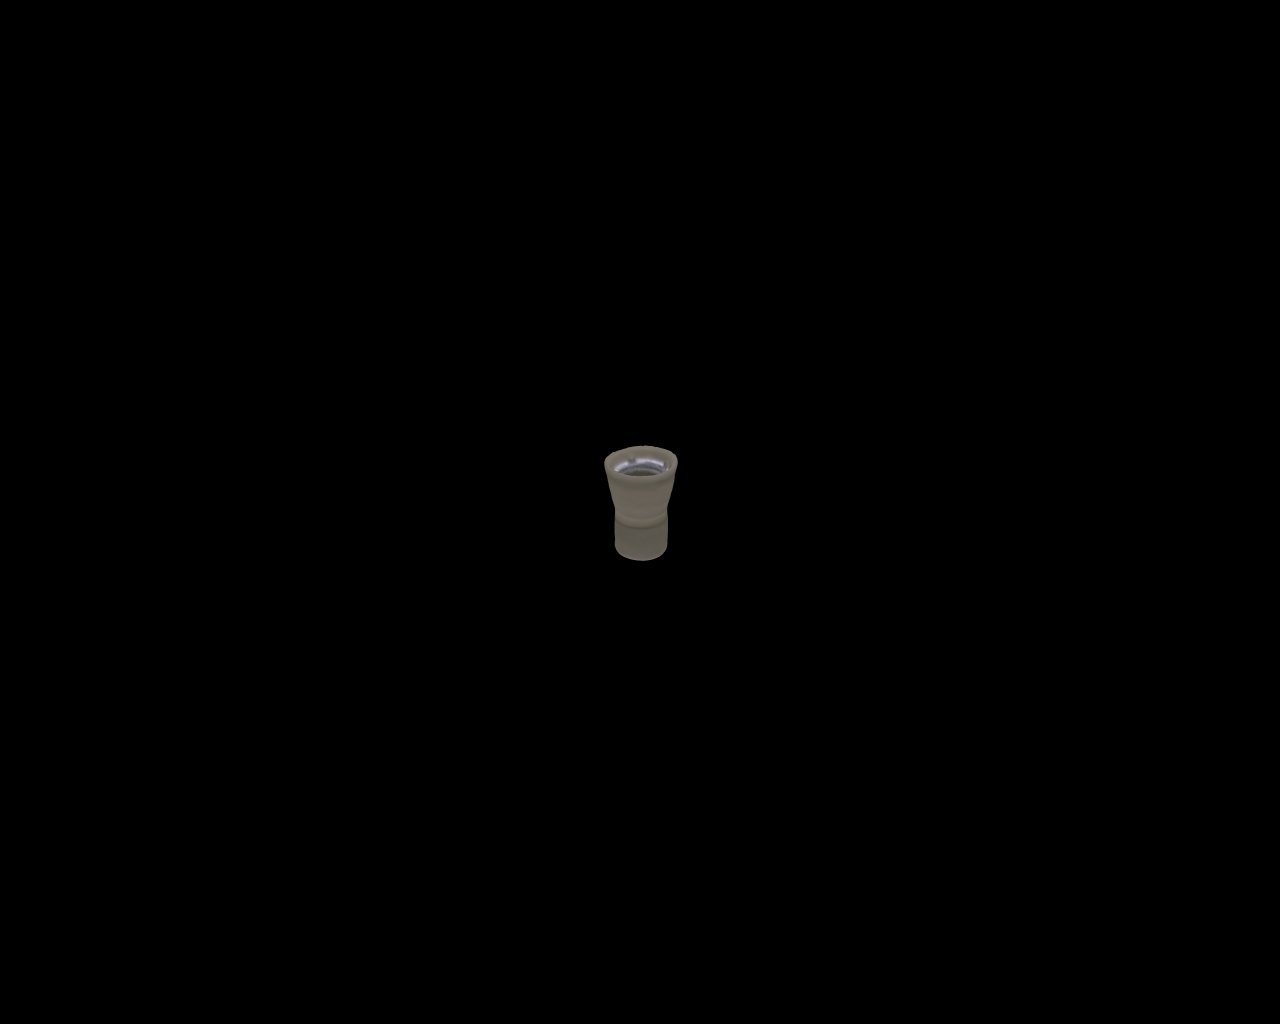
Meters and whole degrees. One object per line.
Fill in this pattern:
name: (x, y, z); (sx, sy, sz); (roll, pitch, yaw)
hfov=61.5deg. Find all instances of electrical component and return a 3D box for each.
electrical component: (0.001, -0.003, 0.650); (0.044, 0.065, 0.044); (0, 29, 0)
